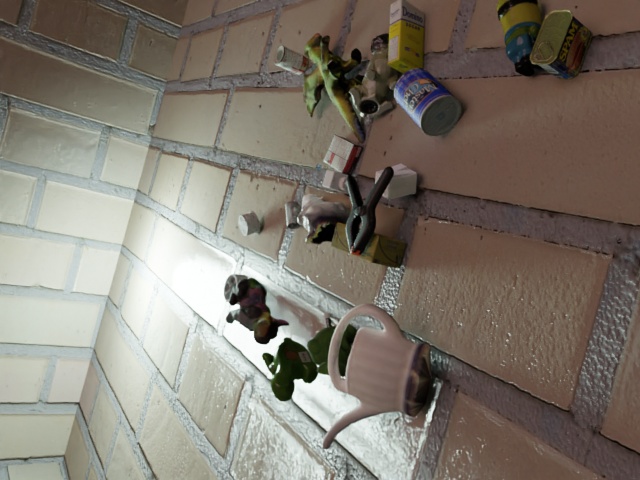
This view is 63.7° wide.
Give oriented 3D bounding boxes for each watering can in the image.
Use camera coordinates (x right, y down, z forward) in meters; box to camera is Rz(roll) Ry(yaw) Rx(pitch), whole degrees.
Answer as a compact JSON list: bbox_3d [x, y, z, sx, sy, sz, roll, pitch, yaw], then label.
[{"bbox_3d":[0.116,0.312,1.096,0.225,0.345,0.104,12,9,23],"label":"watering can"}]

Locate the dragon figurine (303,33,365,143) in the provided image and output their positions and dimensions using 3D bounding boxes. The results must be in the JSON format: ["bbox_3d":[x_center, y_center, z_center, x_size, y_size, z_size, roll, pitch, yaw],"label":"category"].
[{"bbox_3d":[0.026,-0.451,1.552,0.122,0.414,0.240,-4,-10,-28],"label":"dragon figurine"}]

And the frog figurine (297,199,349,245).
[{"bbox_3d":[0.004,-0.071,1.419,0.137,0.163,0.120,-17,-43,-1],"label":"frog figurine"}]
